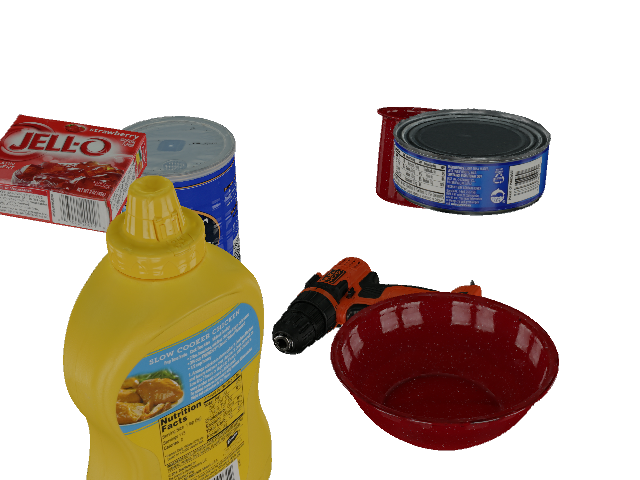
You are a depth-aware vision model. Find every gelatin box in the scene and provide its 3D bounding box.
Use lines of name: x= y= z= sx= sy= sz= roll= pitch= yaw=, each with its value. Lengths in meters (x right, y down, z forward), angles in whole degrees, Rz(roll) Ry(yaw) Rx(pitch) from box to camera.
gelatin box: x=-0.163 y=-0.044 z=0.672 sx=0.089 sy=0.030 sz=0.073 roll=10 pitch=40 yaw=7

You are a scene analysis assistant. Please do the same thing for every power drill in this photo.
power drill: x=0.062 y=0.079 z=1.115 sx=0.188 sy=0.057 sz=0.184 roll=11 pitch=29 yaw=24

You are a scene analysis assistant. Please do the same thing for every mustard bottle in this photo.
mustard bottle: x=-0.068 y=0.057 z=0.482 sx=0.096 sy=0.192 sz=0.058 roll=-27 pitch=43 yaw=-34

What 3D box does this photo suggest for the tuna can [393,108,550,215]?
tuna can: x=0.083 y=-0.045 z=0.592 sx=0.086 sy=0.034 sz=0.086 roll=0 pitch=24 yaw=0

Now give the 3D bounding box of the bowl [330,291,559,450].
bowl: x=0.088 y=0.101 z=0.771 sx=0.162 sy=0.055 sz=0.162 roll=-1 pitch=30 yaw=0

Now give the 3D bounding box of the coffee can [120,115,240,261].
coffee can: x=-0.118 y=-0.018 z=0.884 sx=0.103 sy=0.140 sz=0.103 roll=0 pitch=33 yaw=0

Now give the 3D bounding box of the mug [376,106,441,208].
mug: x=0.107 y=-0.076 z=0.992 sx=0.117 sy=0.081 sz=0.093 roll=9 pitch=15 yaw=13
